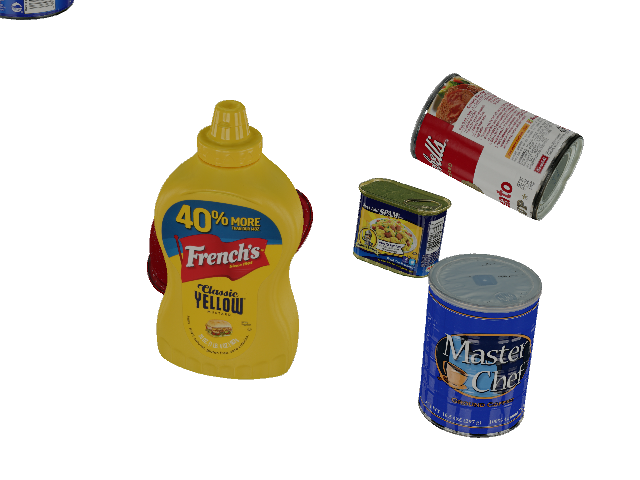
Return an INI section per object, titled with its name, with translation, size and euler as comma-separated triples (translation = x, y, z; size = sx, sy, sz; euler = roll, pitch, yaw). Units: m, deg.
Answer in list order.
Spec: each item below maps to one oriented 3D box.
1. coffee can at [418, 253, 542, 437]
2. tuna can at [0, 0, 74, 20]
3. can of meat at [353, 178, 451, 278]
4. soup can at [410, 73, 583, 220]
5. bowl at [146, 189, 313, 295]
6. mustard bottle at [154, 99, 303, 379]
[coffee can]
translation = 0.147, 0.097, 0.997
size = 0.103, 0.140, 0.103
euler = 1, 26, -1
[tuna can]
translation = -0.239, -0.208, 0.852
size = 0.086, 0.034, 0.086
euler = 5, 35, -4
[can of meat]
translation = 0.088, -0.013, 1.185
size = 0.102, 0.084, 0.057
euler = 21, 26, 30
[soup can]
translation = 0.124, -0.066, 0.753
size = 0.102, 0.068, 0.068
euler = 30, 11, 21
[bowl]
translation = -0.091, -0.020, 0.950
size = 0.162, 0.055, 0.162
euler = -16, 36, 12
[mustard bottle]
translation = -0.060, -0.001, 0.700
size = 0.096, 0.192, 0.058
euler = 8, 31, 9
